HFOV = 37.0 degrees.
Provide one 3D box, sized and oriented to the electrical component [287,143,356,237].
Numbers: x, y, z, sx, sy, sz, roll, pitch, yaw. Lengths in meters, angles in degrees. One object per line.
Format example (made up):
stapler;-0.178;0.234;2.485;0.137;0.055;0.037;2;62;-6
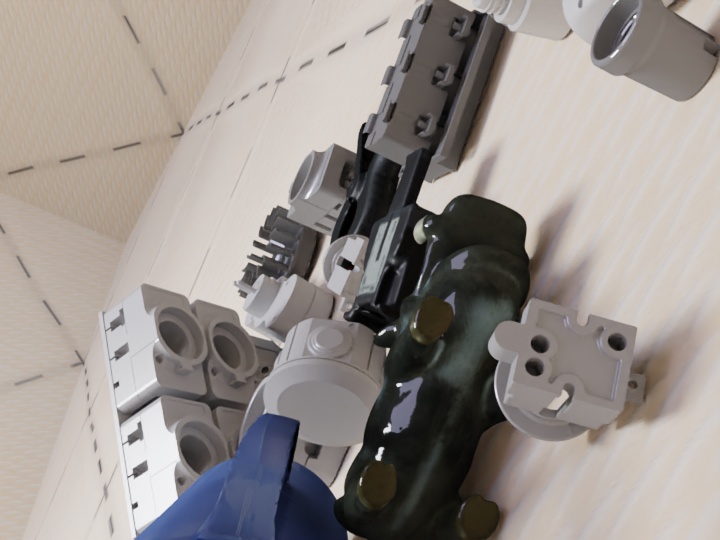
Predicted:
electrical component;-0.029;-0.073;0.978;0.089;0.056;0.050;-33;37;63

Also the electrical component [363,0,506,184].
electrical component;0.053;-0.134;0.788;0.079;0.063;0.121;-19;50;69

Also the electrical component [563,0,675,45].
electrical component;0.148;-0.167;0.561;0.077;0.044;0.079;-40;31;58

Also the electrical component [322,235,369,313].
electrical component;0.000;0.000;0.804;0.066;0.048;0.055;-66;23;2

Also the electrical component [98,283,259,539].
electrical component;-0.128;0.109;0.825;0.060;0.105;0.186;-34;56;28

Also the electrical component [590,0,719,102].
electrical component;0.138;-0.104;0.501;0.040;0.046;0.040;-57;18;31

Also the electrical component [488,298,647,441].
electrical component;0.083;0.044;0.448;0.055;0.066;0.048;101;-175;-66

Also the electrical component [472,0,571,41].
electrical component;0.100;-0.169;0.670;0.040;0.078;0.040;-171;90;-76

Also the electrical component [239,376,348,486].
electrical component;-0.049;0.113;0.774;0.053;0.059;0.095;-66;16;0

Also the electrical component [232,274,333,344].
electrical component;-0.080;0.028;0.958;0.052;0.074;0.138;-63;15;-10

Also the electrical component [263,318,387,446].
electrical component;-0.019;0.074;0.700;0.080;0.080;0.051;-52;16;41

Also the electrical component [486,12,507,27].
electrical component;0.111;-0.193;0.718;0.055;0.048;0.066;-59;16;-3

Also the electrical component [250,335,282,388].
electrical component;-0.089;0.087;0.927;0.064;0.081;0.042;40;107;50
